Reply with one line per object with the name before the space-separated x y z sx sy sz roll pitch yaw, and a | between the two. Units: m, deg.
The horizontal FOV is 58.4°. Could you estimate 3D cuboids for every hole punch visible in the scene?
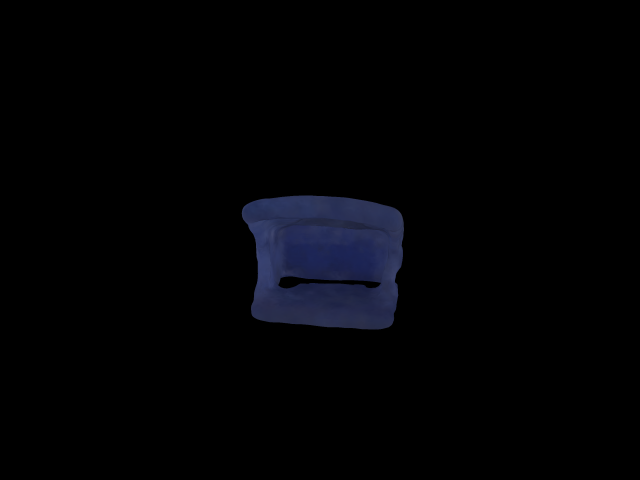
hole punch | 0.004 0.001 0.400 0.108 0.091 0.101 3 22 7
